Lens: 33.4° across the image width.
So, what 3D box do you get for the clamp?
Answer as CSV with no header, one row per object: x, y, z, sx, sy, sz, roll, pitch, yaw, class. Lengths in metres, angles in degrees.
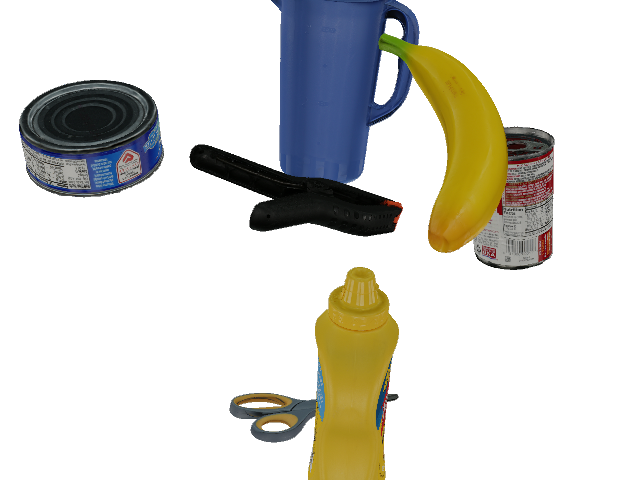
-0.008,-0.034,1.004,0.209,0.036,0.165,12,20,-25,clamp

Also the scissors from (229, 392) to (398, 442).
0.000,0.196,1.196,0.201,0.016,0.096,3,22,-10,scissors

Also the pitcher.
0.020,-0.194,1.311,0.144,0.243,0.149,-9,29,-27,pitcher

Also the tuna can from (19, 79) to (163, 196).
-0.141,-0.065,0.659,0.086,0.034,0.086,-1,38,0,tuna can

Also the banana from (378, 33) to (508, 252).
0.084,-0.064,0.676,0.069,0.198,0.037,-4,-44,-6,banana

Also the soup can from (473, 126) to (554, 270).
0.160,-0.035,0.886,0.068,0.102,0.068,-5,25,2,soup can

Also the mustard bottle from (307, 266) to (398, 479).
0.023,0.104,0.754,0.058,0.192,0.096,5,30,4,mustard bottle
